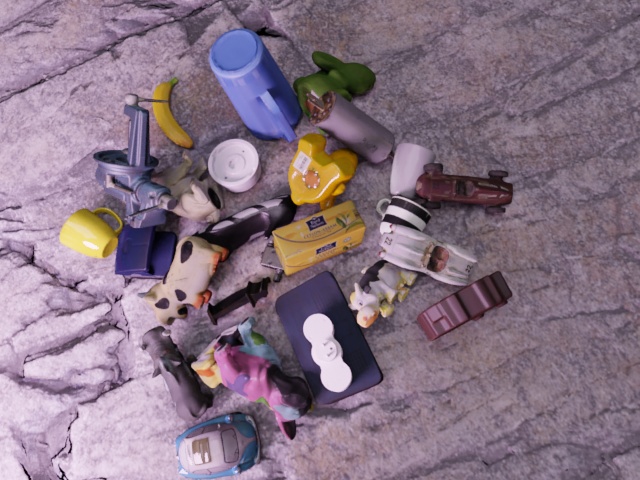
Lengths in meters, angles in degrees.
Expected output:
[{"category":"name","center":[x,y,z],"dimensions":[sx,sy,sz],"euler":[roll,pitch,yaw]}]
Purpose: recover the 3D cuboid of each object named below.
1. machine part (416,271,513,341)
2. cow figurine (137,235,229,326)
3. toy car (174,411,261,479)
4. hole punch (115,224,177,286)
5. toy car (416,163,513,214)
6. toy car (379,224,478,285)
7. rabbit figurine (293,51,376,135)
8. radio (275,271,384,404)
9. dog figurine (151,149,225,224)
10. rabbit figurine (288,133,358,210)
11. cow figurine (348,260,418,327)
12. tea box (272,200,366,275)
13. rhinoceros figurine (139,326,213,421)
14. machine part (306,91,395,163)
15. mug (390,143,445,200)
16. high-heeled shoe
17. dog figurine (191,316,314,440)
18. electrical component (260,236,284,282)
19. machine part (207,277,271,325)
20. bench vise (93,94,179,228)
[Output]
[{"category":"machine part","center":[0.257,0.120,0.957],"dimensions":[0.179,0.179,0.056],"euler":[-27,74,-2]},{"category":"cow figurine","center":[-0.274,0.082,1.058],"dimensions":[0.127,0.085,0.194],"euler":[26,102,6]},{"category":"toy car","center":[-0.193,0.372,0.967],"dimensions":[0.162,0.103,0.109],"euler":[-12,71,1]},{"category":"hole punch","center":[-0.371,0.021,1.110],"dimensions":[0.116,0.092,0.142],"euler":[0,76,11]},{"category":"toy car","center":[0.287,-0.099,1.052],"dimensions":[0.202,0.053,0.089],"euler":[5,89,-8]},{"category":"toy car","center":[0.204,0.029,1.011],"dimensions":[0.202,0.056,0.073],"euler":[20,96,-18]},{"category":"rabbit figurine","center":[0.036,-0.332,1.173],"dimensions":[0.170,0.121,0.159],"euler":[-33,64,-23]},{"category":"radio","center":[0.014,0.187,1.016],"dimensions":[0.131,0.073,0.230],"euler":[-26,70,-1]},{"category":"dog figurine","center":[-0.314,-0.080,1.139],"dimensions":[0.191,0.121,0.172],"euler":[-28,68,13]},{"category":"rabbit figurine","center":[0.021,-0.129,1.084],"dimensions":[0.122,0.173,0.162],"euler":[31,123,16]},{"category":"cow figurine","center":[0.102,0.092,0.999],"dimensions":[0.098,0.068,0.167],"euler":[35,39,21]},{"category":"tea box","center":[-0.002,-0.003,1.052],"dimensions":[0.170,0.098,0.068],"euler":[-22,71,-9]},{"category":"rhinoceros figurine","center":[-0.275,0.252,1.011],"dimensions":[0.073,0.112,0.190],"euler":[-31,79,-1]},{"category":"machine part","center":[0.067,-0.223,1.076],"dimensions":[0.079,0.243,0.079],"euler":[-33,43,37]},{"category":"mug","center":[0.193,-0.130,1.095],"dimensions":[0.110,0.081,0.107],"euler":[21,86,5]},{"category":"high-heeled shoe","center":[-0.170,-0.034,1.120],"dimensions":[0.249,0.086,0.145],"euler":[-7,37,22]},{"category":"dog figurine","center":[-0.112,0.264,0.991],"dimensions":[0.219,0.191,0.108],"euler":[50,45,-6]},{"category":"electrical component","center":[-0.091,0.038,1.101],"dimensions":[0.063,0.021,0.094],"euler":[13,75,11]},{"category":"machine part","center":[-0.161,0.120,1.063],"dimensions":[0.139,0.084,0.039],"euler":[-28,113,8]},{"category":"bench vise","center":[-0.350,-0.151,1.022],"dimensions":[0.224,0.129,0.240],"euler":[29,117,42]}]
